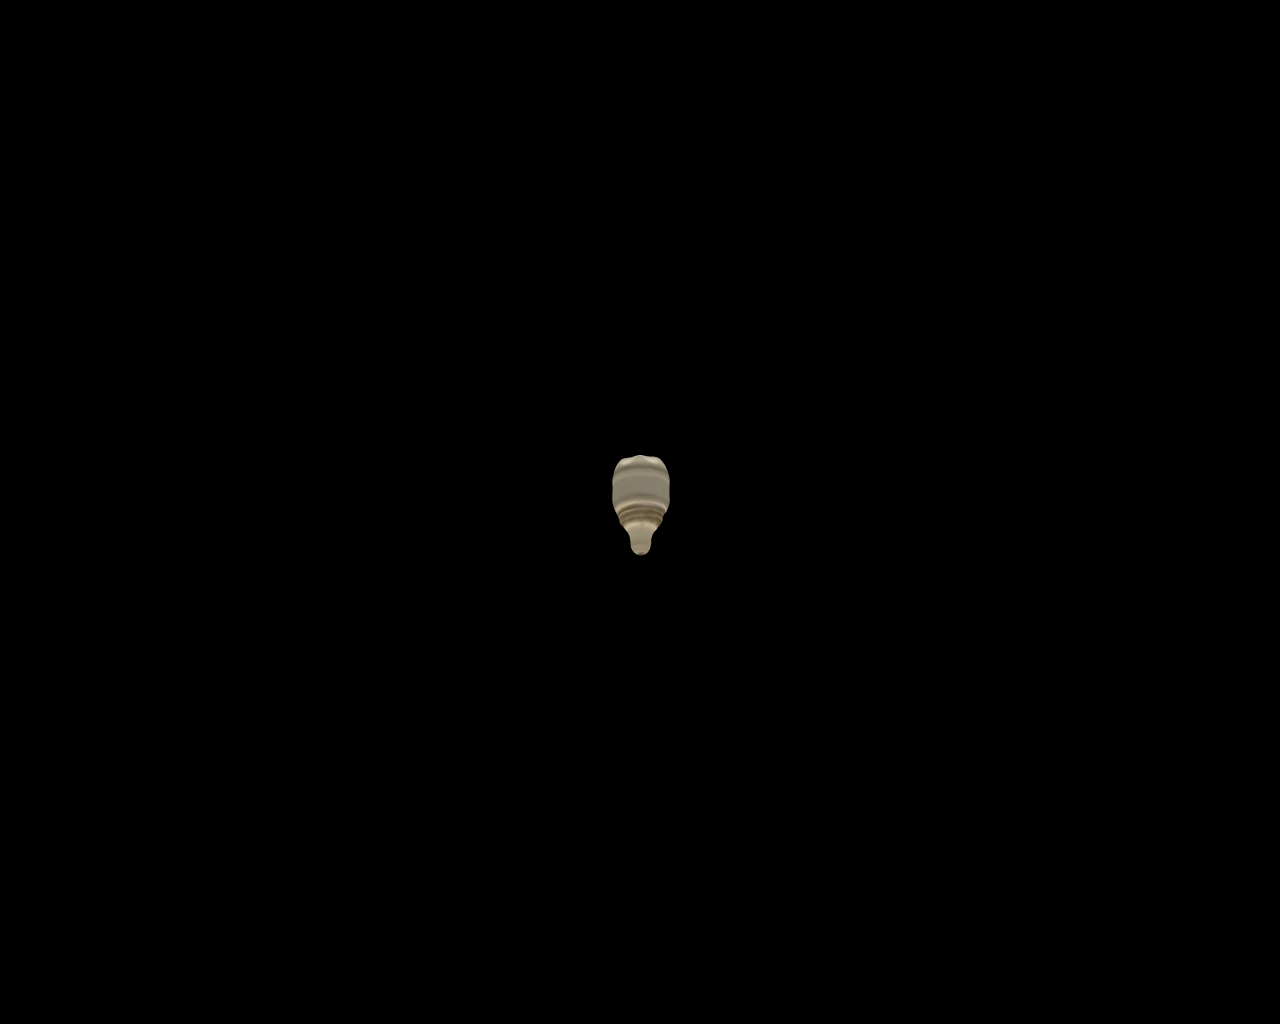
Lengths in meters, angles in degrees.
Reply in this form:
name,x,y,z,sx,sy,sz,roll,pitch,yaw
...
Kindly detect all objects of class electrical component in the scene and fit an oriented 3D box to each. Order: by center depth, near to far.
name,x,y,z,sx,sy,sz,roll,pitch,yaw
electrical component,0.001,-0.003,0.650,0.035,0.061,0.035,0,-23,0
